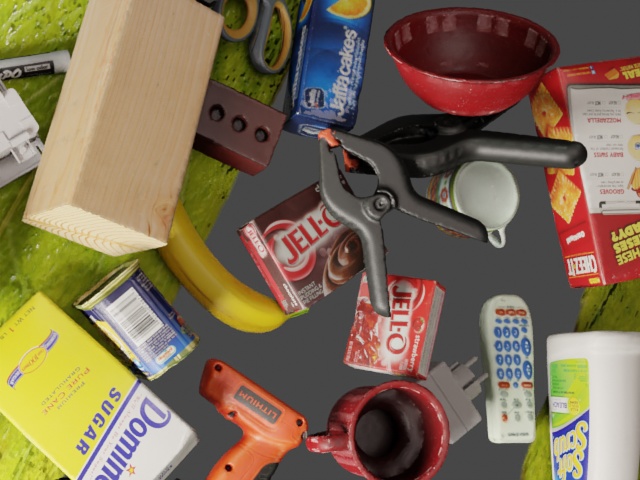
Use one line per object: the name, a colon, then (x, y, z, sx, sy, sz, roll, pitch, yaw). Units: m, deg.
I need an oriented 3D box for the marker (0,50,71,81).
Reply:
marker: (-0.271, -0.143, 0.900, 0.121, 0.020, 0.020, -12, 87, -20)

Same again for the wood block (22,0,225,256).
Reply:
wood block: (-0.159, -0.101, 0.873, 0.090, 0.090, 0.206, 24, 68, -34)

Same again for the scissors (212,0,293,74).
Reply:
scissors: (-0.055, -0.253, 0.975, 0.096, 0.016, 0.202, 8, 80, -42)

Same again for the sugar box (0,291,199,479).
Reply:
sugar box: (-0.191, 0.132, 0.849, 0.176, 0.048, 0.093, 38, 72, 13)

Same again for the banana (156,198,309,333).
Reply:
banana: (-0.098, 0.019, 0.932, 0.197, 0.037, 0.069, 45, 43, -12)

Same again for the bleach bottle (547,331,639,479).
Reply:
bleach bottle: (0.257, 0.212, 0.989, 0.068, 0.103, 0.251, 4, 81, -20)

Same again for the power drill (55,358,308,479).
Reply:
power drill: (-0.111, 0.197, 0.894, 0.184, 0.057, 0.187, 34, 76, -9)

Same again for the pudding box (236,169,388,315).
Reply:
pudding box: (-0.006, 0.001, 0.949, 0.113, 0.039, 0.090, -33, 95, -36)

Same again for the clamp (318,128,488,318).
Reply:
clamp: (0.064, -0.032, 0.931, 0.120, 0.039, 0.171, -29, 93, -5)

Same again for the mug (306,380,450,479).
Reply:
mug: (0.044, 0.171, 0.934, 0.117, 0.082, 0.093, -8, 86, -20)

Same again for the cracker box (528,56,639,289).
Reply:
cracker box: (0.309, -0.071, 1.061, 0.164, 0.072, 0.214, -10, 88, -19)

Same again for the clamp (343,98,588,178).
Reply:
clamp: (0.127, -0.090, 0.976, 0.209, 0.165, 0.036, -15, 122, -13)

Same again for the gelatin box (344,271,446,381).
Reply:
gelatin box: (0.067, 0.076, 0.959, 0.030, 0.073, 0.089, 33, 67, -59)

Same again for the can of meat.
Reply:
can of meat: (-0.150, 0.067, 0.872, 0.057, 0.102, 0.084, -41, 99, -17)

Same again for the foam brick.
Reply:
foam brick: (-0.077, -0.098, 0.943, 0.078, 0.051, 0.053, 24, 76, -15)

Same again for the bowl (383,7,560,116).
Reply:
bowl: (0.139, -0.161, 0.994, 0.162, 0.162, 0.055, -14, 127, -20)
